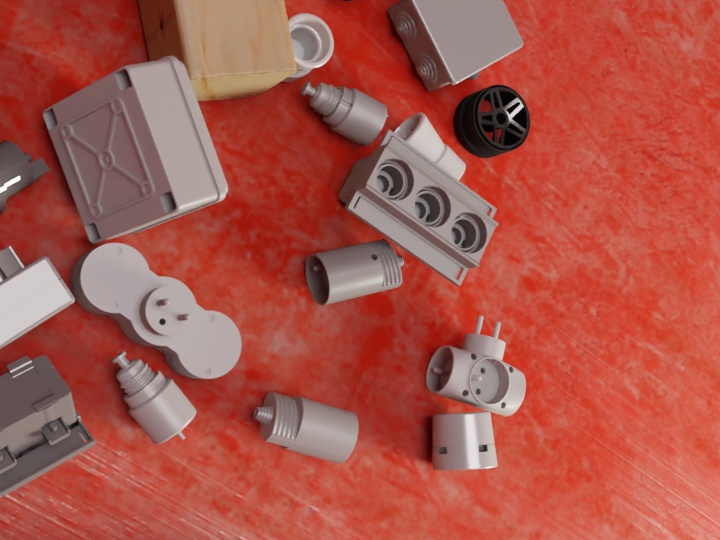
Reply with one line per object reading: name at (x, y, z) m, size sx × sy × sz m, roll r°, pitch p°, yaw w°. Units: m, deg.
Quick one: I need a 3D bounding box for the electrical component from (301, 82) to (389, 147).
electrical component at (-0.014, -0.135, 0.905) m, size 0.078 × 0.040 × 0.040 m, roll 26°, pitch 74°, yaw -22°

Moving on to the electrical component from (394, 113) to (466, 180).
electrical component at (0.061, -0.100, 0.940) m, size 0.065 × 0.044 × 0.044 m, roll 42°, pitch 68°, yaw -23°

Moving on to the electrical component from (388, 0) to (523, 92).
electrical component at (0.084, -0.216, 0.958) m, size 0.100 × 0.048 × 0.099 m, roll -32°, pitch 100°, yaw -26°

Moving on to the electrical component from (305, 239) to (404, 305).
electrical component at (0.000, 0.000, 0.897) m, size 0.081 × 0.043 × 0.043 m, roll -13°, pitch 91°, yaw -27°

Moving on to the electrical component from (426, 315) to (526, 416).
electrical component at (0.106, 0.080, 0.942) m, size 0.077 × 0.044 × 0.079 m, roll 20°, pitch 76°, yaw -24°

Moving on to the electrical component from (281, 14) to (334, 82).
electrical component at (-0.053, -0.181, 0.881) m, size 0.045 × 0.055 × 0.045 m, roll 3°, pitch 84°, yaw -27°

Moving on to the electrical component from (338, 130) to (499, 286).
electrical component at (0.047, -0.050, 0.915) m, size 0.121 × 0.063 × 0.078 m, roll 34°, pitch 71°, yaw -20°

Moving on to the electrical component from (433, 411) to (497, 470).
electrical component at (0.089, 0.146, 0.922) m, size 0.055 × 0.055 × 0.047 m, roll 1°, pitch 81°, yaw -27°

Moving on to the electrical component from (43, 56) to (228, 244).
electrical component at (-0.164, -0.085, 0.782) m, size 0.056 × 0.109 × 0.108 m, roll -25°, pitch 97°, yaw -50°

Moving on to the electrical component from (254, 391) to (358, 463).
electrical component at (-0.047, 0.124, 0.861) m, size 0.081 × 0.043 × 0.043 m, roll 20°, pitch 76°, yaw -24°

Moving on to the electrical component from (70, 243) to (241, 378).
electrical component at (-0.147, 0.031, 0.802) m, size 0.138 × 0.074 × 0.052 m, roll 38°, pitch 70°, yaw -19°

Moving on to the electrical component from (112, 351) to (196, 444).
electrical component at (-0.158, 0.095, 0.809) m, size 0.040 × 0.040 × 0.078 m, roll -42°, pitch 103°, yaw -24°

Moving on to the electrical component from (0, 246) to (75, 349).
electrical component at (-0.255, 0.009, 0.765) m, size 0.066 × 0.047 × 0.076 m, roll -35°, pitch 101°, yaw -24°

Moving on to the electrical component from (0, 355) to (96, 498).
electrical component at (-0.257, 0.114, 0.737) m, size 0.121 × 0.063 × 0.078 m, roll -29°, pitch 57°, yaw -26°
